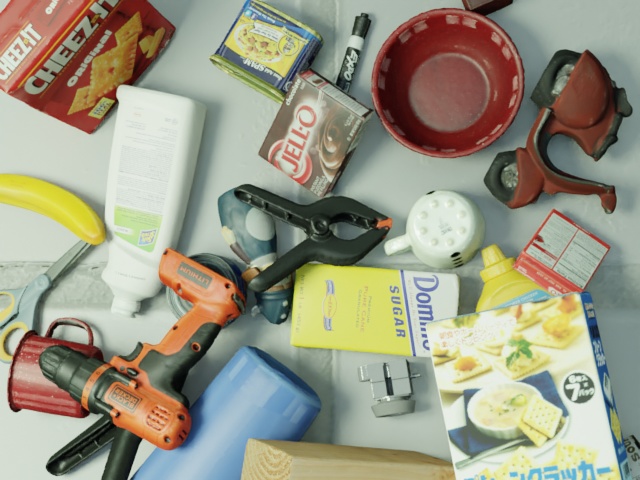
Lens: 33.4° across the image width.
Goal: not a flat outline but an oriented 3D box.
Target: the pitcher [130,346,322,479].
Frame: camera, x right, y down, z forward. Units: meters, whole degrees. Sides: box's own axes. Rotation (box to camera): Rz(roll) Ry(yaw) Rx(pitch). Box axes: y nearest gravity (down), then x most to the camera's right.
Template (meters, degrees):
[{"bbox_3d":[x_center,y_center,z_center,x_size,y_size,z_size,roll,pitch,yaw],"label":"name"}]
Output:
[{"bbox_3d":[-0.101,0.242,1.122,0.149,0.145,0.243,38,89,-18],"label":"pitcher"}]

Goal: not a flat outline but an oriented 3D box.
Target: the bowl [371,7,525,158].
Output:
[{"bbox_3d":[0.137,-0.164,1.148,0.162,0.055,0.162,-1,86,9],"label":"bowl"}]

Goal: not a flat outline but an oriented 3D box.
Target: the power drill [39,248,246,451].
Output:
[{"bbox_3d":[-0.179,0.104,1.115,0.185,0.057,0.187,26,73,19],"label":"power drill"}]

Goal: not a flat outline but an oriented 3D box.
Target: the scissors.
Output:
[{"bbox_3d":[-0.313,0.070,1.217,0.202,0.016,0.096,-27,80,11],"label":"scissors"}]

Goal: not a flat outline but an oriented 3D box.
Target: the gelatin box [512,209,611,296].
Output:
[{"bbox_3d":[0.250,0.018,1.105,0.073,0.030,0.089,35,48,10],"label":"gelatin box"}]

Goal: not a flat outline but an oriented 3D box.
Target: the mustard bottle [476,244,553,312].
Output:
[{"bbox_3d":[0.217,0.094,1.115,0.096,0.058,0.191,-25,83,8],"label":"mustard bottle"}]

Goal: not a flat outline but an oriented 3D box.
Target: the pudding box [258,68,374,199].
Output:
[{"bbox_3d":[-0.005,-0.115,1.154,0.090,0.039,0.114,35,120,9],"label":"pudding box"}]

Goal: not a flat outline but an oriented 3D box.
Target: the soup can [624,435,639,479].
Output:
[{"bbox_3d":[0.291,0.251,1.087,0.102,0.068,0.068,-29,82,7],"label":"soup can"}]

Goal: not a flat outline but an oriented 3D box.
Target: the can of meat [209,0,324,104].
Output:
[{"bbox_3d":[-0.058,-0.209,1.183,0.102,0.057,0.084,30,89,9],"label":"can of meat"}]

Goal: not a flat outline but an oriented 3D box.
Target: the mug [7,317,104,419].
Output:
[{"bbox_3d":[-0.287,0.141,1.185,0.081,0.093,0.117,9,61,5],"label":"mug"}]

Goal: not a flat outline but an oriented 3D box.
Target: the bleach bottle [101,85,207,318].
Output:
[{"bbox_3d":[-0.200,-0.040,1.192,0.103,0.068,0.251,13,91,14],"label":"bleach bottle"}]

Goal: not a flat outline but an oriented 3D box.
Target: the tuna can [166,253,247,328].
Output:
[{"bbox_3d":[-0.126,0.057,1.184,0.086,0.033,0.086,-1,84,11],"label":"tuna can"}]

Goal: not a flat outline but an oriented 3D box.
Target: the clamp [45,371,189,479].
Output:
[{"bbox_3d":[-0.214,0.195,1.163,0.036,0.165,0.210,44,67,-30],"label":"clamp"}]

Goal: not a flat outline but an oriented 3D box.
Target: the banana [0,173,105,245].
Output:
[{"bbox_3d":[-0.315,-0.038,1.206,0.198,0.069,0.037,17,130,16],"label":"banana"}]

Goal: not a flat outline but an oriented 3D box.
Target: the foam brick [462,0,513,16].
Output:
[{"bbox_3d":[0.172,-0.286,1.153,0.053,0.051,0.078,-23,82,6],"label":"foam brick"}]

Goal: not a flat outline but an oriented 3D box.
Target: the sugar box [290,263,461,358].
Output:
[{"bbox_3d":[0.060,0.076,1.148,0.176,0.048,0.093,3,85,11],"label":"sugar box"}]

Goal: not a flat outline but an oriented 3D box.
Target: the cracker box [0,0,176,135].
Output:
[{"bbox_3d":[-0.254,-0.210,1.134,0.072,0.213,0.164,41,93,10],"label":"cracker box"}]

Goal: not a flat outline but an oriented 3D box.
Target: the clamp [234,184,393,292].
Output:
[{"bbox_3d":[-0.007,0.001,1.129,0.171,0.039,0.120,3,73,-8],"label":"clamp"}]

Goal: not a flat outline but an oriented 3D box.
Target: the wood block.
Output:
[{"bbox_3d":[0.030,0.255,1.062,0.205,0.090,0.091,11,87,-31],"label":"wood block"}]

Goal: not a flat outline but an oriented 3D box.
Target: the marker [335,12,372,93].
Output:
[{"bbox_3d":[0.032,-0.194,1.186,0.020,0.020,0.121,17,89,10],"label":"marker"}]
